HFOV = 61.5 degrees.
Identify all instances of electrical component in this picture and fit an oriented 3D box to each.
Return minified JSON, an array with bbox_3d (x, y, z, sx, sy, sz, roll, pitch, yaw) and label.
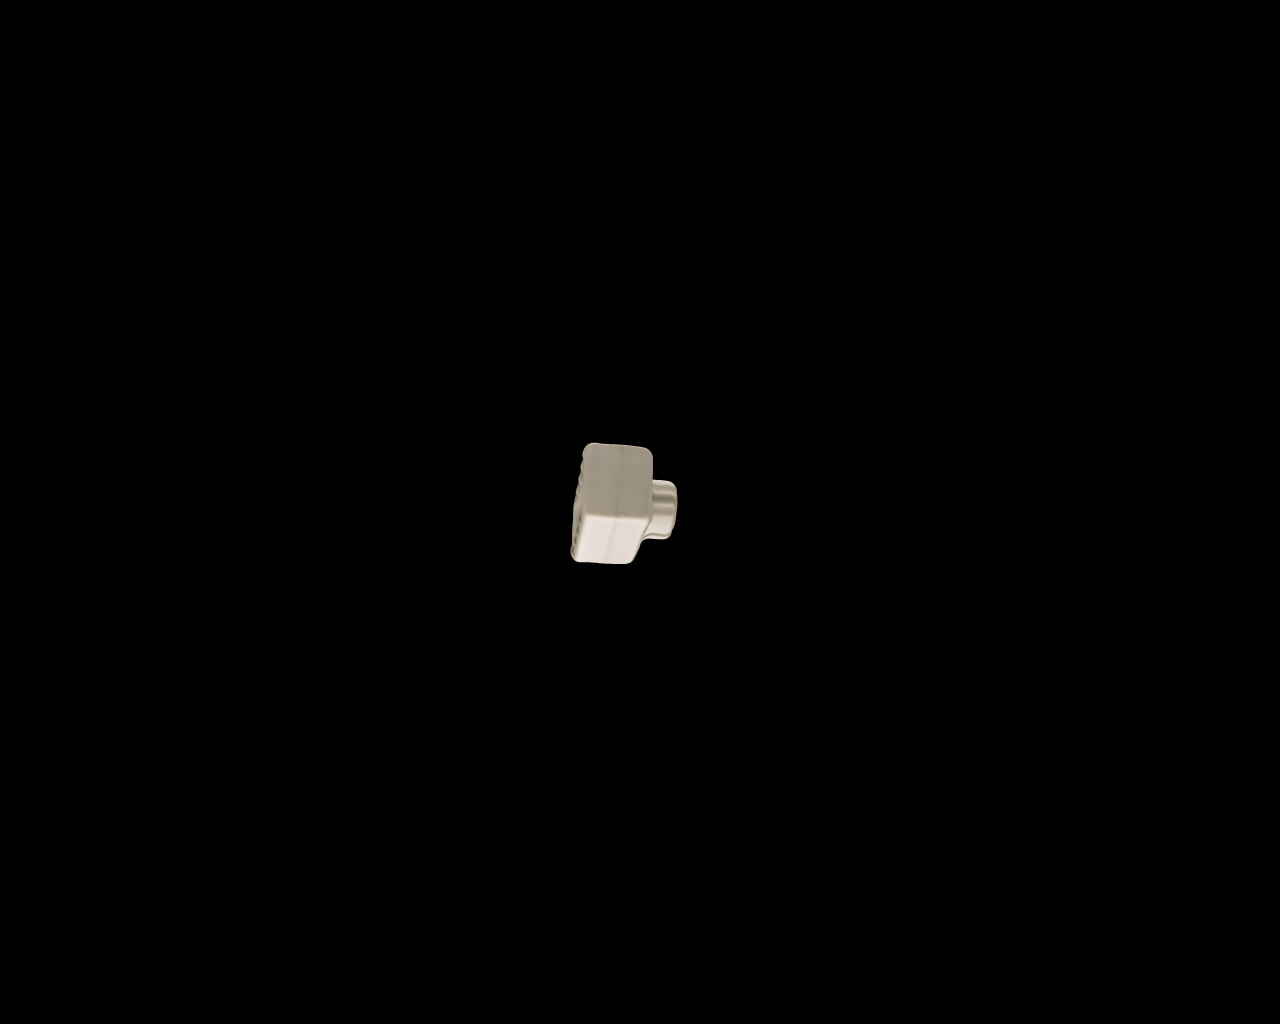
[{"bbox_3d":[0.001,-0.003,0.650,0.076,0.047,0.083,3,-22,-7],"label":"electrical component"}]
